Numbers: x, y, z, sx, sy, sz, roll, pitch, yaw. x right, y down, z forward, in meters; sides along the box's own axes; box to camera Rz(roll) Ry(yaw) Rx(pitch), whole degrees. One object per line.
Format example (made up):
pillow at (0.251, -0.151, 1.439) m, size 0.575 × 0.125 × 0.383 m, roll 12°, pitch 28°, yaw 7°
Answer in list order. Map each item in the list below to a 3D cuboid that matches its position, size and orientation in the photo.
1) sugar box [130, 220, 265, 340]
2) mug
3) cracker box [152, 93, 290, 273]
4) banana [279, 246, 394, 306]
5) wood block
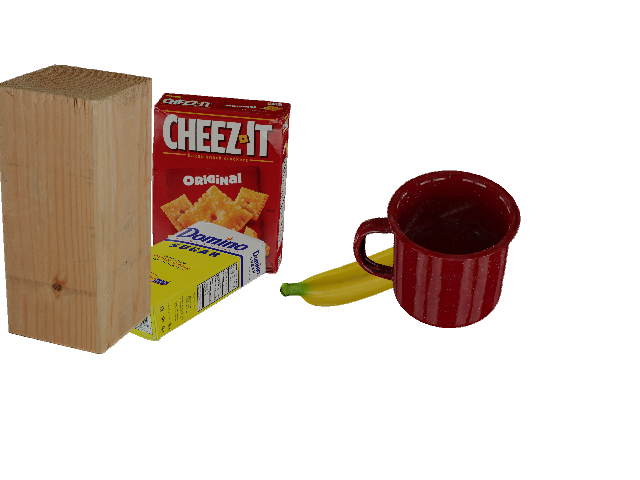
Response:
sugar box at (-0.144, 0.036, 1.094) m, size 0.093 × 0.048 × 0.175 m, roll 18°, pitch 34°, yaw 29°
mug at (0.082, 0.009, 0.778) m, size 0.117 × 0.081 × 0.093 m, roll 1°, pitch 44°, yaw 3°
cracker box at (-0.127, -0.069, 1.349) m, size 0.164 × 0.214 × 0.072 m, roll 5°, pitch 22°, yaw 2°
banana at (0.064, 0.024, 0.984) m, size 0.198 × 0.037 × 0.069 m, roll -22°, pitch -8°, yaw 9°
wood block at (-0.194, -0.027, 0.854) m, size 0.091 × 0.206 × 0.090 m, roll 11°, pitch 23°, yaw 16°
